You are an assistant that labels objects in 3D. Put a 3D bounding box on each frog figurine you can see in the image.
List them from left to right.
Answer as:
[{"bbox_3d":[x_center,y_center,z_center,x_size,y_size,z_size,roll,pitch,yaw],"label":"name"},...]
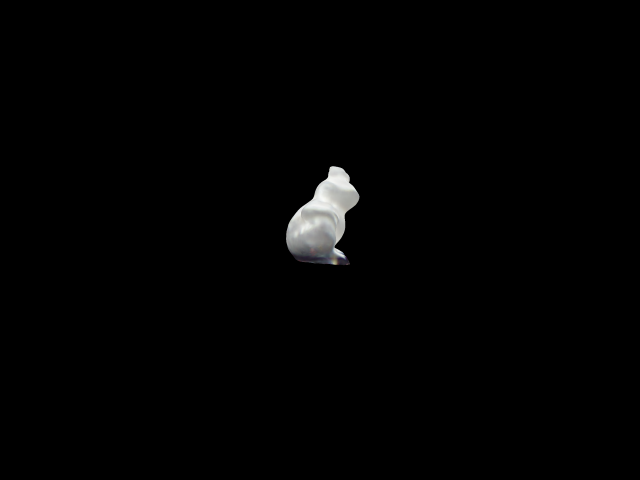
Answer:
[{"bbox_3d":[0.003,-0.043,0.850,0.122,0.159,0.137,0,1,13],"label":"frog figurine"}]
